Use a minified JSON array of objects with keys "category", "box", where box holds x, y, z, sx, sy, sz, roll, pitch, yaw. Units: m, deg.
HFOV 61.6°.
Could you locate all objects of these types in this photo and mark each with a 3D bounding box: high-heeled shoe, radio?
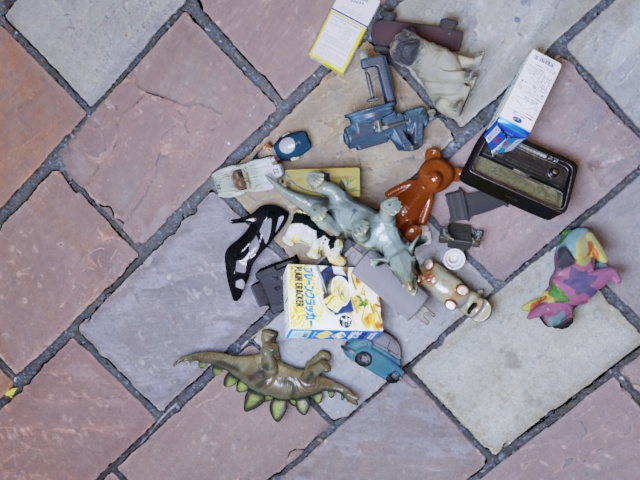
[{"category":"high-heeled shoe","box":[-0.152,0.031,1.314,0.145,0.086,0.248,-6,118,-23]},{"category":"radio","box":[0.442,-0.149,1.192,0.230,0.073,0.131,25,76,1]}]

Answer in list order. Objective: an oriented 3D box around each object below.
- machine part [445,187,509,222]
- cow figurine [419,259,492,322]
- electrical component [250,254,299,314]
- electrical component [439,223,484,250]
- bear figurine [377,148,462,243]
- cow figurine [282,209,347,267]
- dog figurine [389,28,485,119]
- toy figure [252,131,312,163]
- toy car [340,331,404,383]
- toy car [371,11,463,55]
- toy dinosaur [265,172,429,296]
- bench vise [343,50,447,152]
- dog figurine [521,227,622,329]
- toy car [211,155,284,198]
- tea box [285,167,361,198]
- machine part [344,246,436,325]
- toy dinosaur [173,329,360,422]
[{"category":"machine part","box":[0.365,-0.089,1.247,0.139,0.039,0.084,-10,92,9]},{"category":"cow figurine","box":[0.311,0.123,1.251,0.195,0.127,0.085,36,100,14]},{"category":"electrical component","box":[-0.097,0.112,1.312,0.134,0.058,0.114,-24,93,8]},{"category":"electrical component","box":[0.326,-0.010,1.237,0.102,0.078,0.045,12,137,9]},{"category":"bear figurine","box":[0.232,-0.105,1.214,0.120,0.132,0.196,43,106,-4]},{"category":"cow figurine","box":[-0.002,-0.004,1.283,0.167,0.068,0.098,26,94,1]},{"category":"dog figurine","box":[0.238,-0.358,1.173,0.191,0.121,0.172,24,135,16]},{"category":"toy figure","box":[-0.097,-0.209,1.267,0.154,0.057,0.064,-22,57,10]},{"category":"toy car","box":[0.138,0.267,1.289,0.161,0.109,0.103,30,84,-7]},{"category":"toy car","box":[0.214,-0.454,1.200,0.202,0.053,0.089,9,104,9]},{"category":"toy dinosaur","box":[0.071,-0.036,1.148,0.405,0.192,0.131,31,76,30]},{"category":"bench vise","box":[0.146,-0.307,1.198,0.224,0.129,0.240,-15,101,5]},{"category":"dog figurine","box":[0.549,0.095,1.222,0.219,0.108,0.191,-34,94,12]},{"category":"toy car","box":[-0.168,-0.145,1.252,0.202,0.056,0.073,-7,106,35]},{"category":"tea box","box":[0.010,-0.133,1.245,0.170,0.098,0.068,-2,99,4]},{"category":"machine part","box":[0.158,0.098,1.207,0.243,0.079,0.079,41,100,10]},{"category":"toy dinosaur","box":[-0.132,0.331,1.325,0.472,0.105,0.198,19,103,7]}]
